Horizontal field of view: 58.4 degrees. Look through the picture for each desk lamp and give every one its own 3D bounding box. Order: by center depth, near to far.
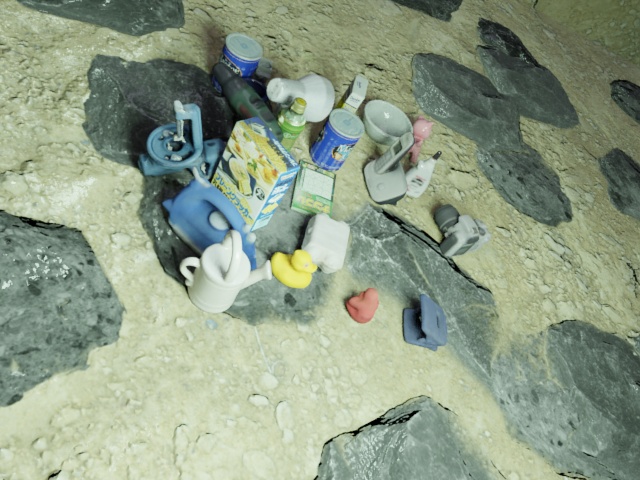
[{"bbox_3d":[-0.088,-0.331,1.473,0.204,0.213,0.117,-15,64,-37],"label":"desk lamp"}]

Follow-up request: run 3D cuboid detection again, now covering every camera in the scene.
[{"bbox_3d":[0.392,-0.038,1.598,0.144,0.100,0.136,-9,60,-34],"label":"camera"}]

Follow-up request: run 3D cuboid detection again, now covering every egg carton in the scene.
[{"bbox_3d":[0.013,0.005,1.368,0.107,0.069,0.150,23,47,-12],"label":"egg carton"}]

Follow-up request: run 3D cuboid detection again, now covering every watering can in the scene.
[{"bbox_3d":[-0.182,0.054,1.131,0.173,0.194,0.100,-11,61,-35],"label":"watering can"}]

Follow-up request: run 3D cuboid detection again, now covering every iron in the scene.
[{"bbox_3d":[-0.208,-0.035,1.223,0.258,0.141,0.119,42,46,6],"label":"iron"}]

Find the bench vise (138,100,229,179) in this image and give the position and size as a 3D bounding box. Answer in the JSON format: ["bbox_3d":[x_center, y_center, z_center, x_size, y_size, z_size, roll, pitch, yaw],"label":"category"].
[{"bbox_3d":[-0.288,-0.232,1.277,0.208,0.219,0.121,-26,70,-41],"label":"bench vise"}]

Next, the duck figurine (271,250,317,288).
[{"bbox_3d":[-0.055,0.053,1.280,0.104,0.086,0.077,30,46,-5],"label":"duck figurine"}]

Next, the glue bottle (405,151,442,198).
[{"bbox_3d":[0.289,-0.191,1.609,0.078,0.173,0.037,20,48,-15],"label":"glue bottle"}]

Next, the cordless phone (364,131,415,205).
[{"bbox_3d":[0.203,-0.194,1.553,0.094,0.185,0.147,5,53,-27],"label":"cordless phone"}]

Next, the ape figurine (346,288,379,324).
[{"bbox_3d":[0.104,0.141,1.299,0.078,0.092,0.076,14,50,-20],"label":"ape figurine"}]

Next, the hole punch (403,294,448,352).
[{"bbox_3d":[0.258,0.193,1.347,0.101,0.091,0.108,18,48,-17],"label":"hole punch"}]

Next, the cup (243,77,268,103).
[{"bbox_3d":[-0.186,-0.358,1.521,0.092,0.095,0.117,-9,61,-35],"label":"cup"}]

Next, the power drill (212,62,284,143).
[{"bbox_3d":[-0.197,-0.280,1.374,0.229,0.208,0.076,42,46,6],"label":"power drill"}]

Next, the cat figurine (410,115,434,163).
[{"bbox_3d":[0.305,-0.320,1.757,0.067,0.117,0.128,27,46,-8],"label":"cat figurine"}]

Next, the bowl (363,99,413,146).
[{"bbox_3d":[0.194,-0.343,1.741,0.168,0.074,0.167,16,49,-19],"label":"bowl"}]
